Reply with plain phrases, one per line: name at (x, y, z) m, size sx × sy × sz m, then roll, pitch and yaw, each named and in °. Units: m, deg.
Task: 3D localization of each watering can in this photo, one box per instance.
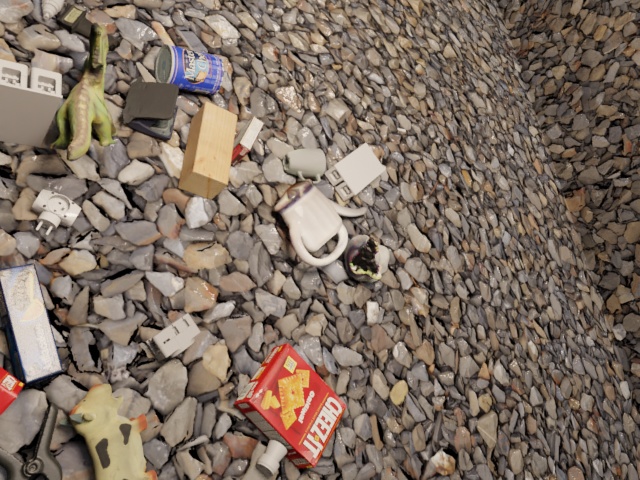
watering can at (0.004, -0.070, 1.396) m, size 0.223 × 0.102 × 0.354 m, roll 52°, pitch 39°, yaw -8°

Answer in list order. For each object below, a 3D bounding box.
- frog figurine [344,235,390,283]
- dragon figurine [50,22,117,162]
frog figurine at (0.133, 0.050, 1.456) m, size 0.138 × 0.122 × 0.160 m, roll 62°, pitch 10°, yaw 2°
dragon figurine at (-0.454, -0.300, 1.005) m, size 0.122 × 0.415 × 0.240 m, roll 3°, pitch 107°, yaw -23°
